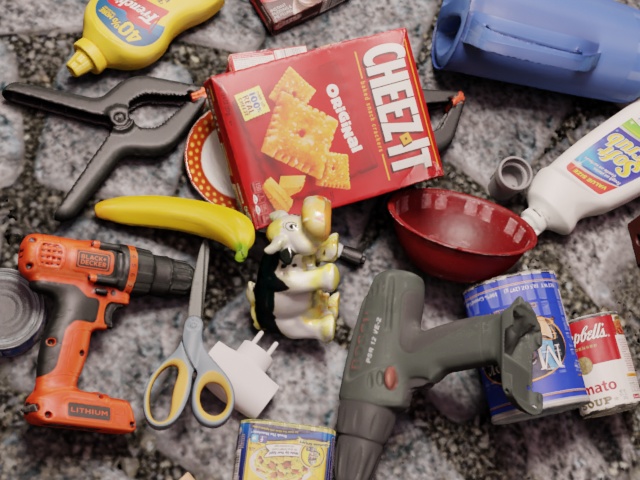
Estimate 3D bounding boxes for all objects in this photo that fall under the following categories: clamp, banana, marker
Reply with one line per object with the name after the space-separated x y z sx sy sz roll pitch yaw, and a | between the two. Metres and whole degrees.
0.098 -0.108 1.195 0.171 0.039 0.120 -25 91 -16 | clamp
-0.223 -0.129 1.139 0.209 0.036 0.164 -28 78 -20 | clamp
-0.137 -0.021 1.089 0.198 0.069 0.037 14 106 30 | banana
-0.008 0.001 1.148 0.121 0.020 0.020 20 70 -4 | marker

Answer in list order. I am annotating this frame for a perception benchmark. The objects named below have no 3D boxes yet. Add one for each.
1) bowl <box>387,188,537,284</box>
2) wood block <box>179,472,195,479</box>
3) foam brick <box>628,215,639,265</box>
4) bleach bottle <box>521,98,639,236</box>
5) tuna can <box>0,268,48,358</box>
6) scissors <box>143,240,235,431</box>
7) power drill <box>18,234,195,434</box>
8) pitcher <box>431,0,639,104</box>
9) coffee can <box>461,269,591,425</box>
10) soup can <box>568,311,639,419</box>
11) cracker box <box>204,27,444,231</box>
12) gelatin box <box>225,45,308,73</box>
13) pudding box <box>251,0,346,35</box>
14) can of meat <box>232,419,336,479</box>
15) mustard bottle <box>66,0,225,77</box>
0.145 0.001 1.132 0.162 0.162 0.055 8 114 -8 | bowl
-0.092 0.327 0.990 0.090 0.091 0.206 -40 84 -19 | wood block
0.389 -0.009 1.197 0.051 0.078 0.053 -7 72 -12 | foam brick
0.330 -0.076 1.216 0.250 0.068 0.102 -35 82 -17 | bleach bottle
-0.315 0.072 1.059 0.086 0.034 0.086 3 72 -10 | tuna can
-0.109 0.099 1.052 0.096 0.016 0.201 20 64 4 | scissors
-0.212 0.094 1.049 0.184 0.057 0.187 10 72 -26 | power drill
0.259 -0.229 1.211 0.242 0.145 0.149 12 69 -10 | pitcher
0.212 0.112 1.110 0.102 0.103 0.140 -8 74 -13 | coffee can
0.298 0.134 1.138 0.068 0.069 0.102 -8 74 -13 | soup can
0.005 -0.115 1.109 0.213 0.072 0.164 -16 96 -11 | cracker box
-0.060 -0.180 1.168 0.089 0.073 0.030 -10 74 -13 | gelatin box
-0.029 -0.300 1.230 0.113 0.039 0.090 -28 80 -17 | pudding box
-0.037 0.225 1.051 0.102 0.057 0.084 9 69 -8 | can of meat
-0.200 -0.242 1.169 0.096 0.058 0.191 44 70 6 | mustard bottle
